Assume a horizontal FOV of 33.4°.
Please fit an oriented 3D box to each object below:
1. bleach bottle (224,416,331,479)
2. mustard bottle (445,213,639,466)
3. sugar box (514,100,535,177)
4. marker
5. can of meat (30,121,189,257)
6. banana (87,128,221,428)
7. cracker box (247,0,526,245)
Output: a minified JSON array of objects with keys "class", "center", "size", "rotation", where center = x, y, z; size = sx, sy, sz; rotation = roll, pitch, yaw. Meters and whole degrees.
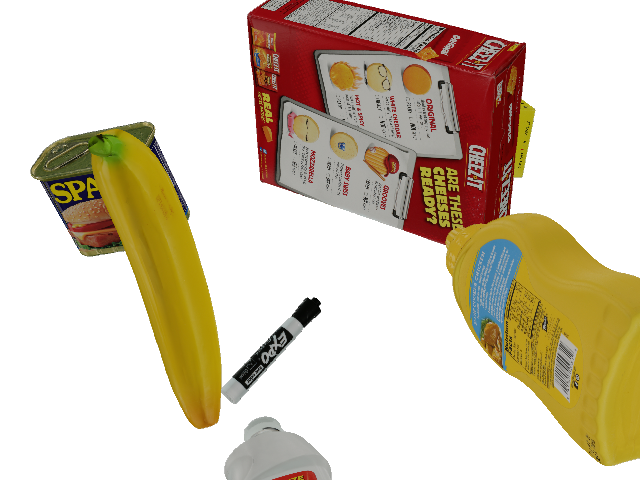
[{"class":"bleach bottle","center":[-0.028,0.211,0.719],"size":[0.102,0.068,0.251],"rotation":[-9,32,-8]},{"class":"mustard bottle","center":[0.127,0.038,0.616],"size":[0.058,0.096,0.192],"rotation":[-11,28,-22]},{"class":"sugar box","center":[0.164,-0.120,1.277],"size":[0.176,0.093,0.048],"rotation":[-5,27,-20]},{"class":"marker","center":[-0.042,0.096,0.955],"size":[0.121,0.020,0.020],"rotation":[-46,19,-19]},{"class":"can of meat","center":[-0.164,-0.039,0.848],"size":[0.102,0.084,0.057],"rotation":[-8,36,20]},{"class":"banana","center":[-0.091,0.014,0.588],"size":[0.037,0.198,0.069],"rotation":[-8,34,14]},{"class":"cracker box","center":[0.050,-0.099,0.859],"size":[0.214,0.164,0.072],"rotation":[19,43,25]}]
